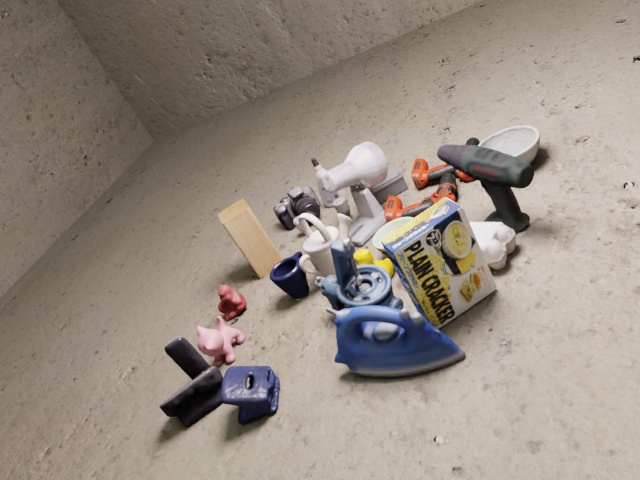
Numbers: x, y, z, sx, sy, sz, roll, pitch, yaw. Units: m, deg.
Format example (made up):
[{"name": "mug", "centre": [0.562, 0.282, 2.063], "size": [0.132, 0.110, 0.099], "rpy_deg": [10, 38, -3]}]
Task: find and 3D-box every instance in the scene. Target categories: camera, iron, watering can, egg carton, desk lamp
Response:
[{"name": "camera", "centre": [-0.065, -0.101, 1.786], "size": [0.143, 0.101, 0.136], "rpy_deg": [-34, 28, -6]}, {"name": "iron", "centre": [0.133, 0.174, 1.092], "size": [0.257, 0.142, 0.119], "rpy_deg": [-9, 35, 35]}, {"name": "watering can", "centre": [0.012, 0.005, 1.434], "size": [0.100, 0.194, 0.173], "rpy_deg": [-6, 37, 39]}, {"name": "egg carton", "centre": [0.341, 0.013, 1.234], "size": [0.149, 0.069, 0.107], "rpy_deg": [2, 41, 46]}, {"name": "desk lamp", "centre": [0.105, -0.130, 1.544], "size": [0.203, 0.214, 0.117], "rpy_deg": [-44, 31, -24]}]

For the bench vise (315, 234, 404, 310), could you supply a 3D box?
[{"name": "bench vise", "centre": [0.054, 0.090, 1.225], "size": [0.206, 0.220, 0.121], "rpy_deg": [-12, 33, 31]}]

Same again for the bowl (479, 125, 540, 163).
[{"name": "bowl", "centre": [0.488, -0.220, 1.469], "size": [0.167, 0.075, 0.167], "rpy_deg": [-23, 28, 14]}]

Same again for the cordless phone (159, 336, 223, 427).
[{"name": "cordless phone", "centre": [-0.307, 0.304, 1.262], "size": [0.148, 0.185, 0.094], "rpy_deg": [-37, 28, -12]}]

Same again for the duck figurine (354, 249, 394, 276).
[{"name": "duck figurine", "centre": [0.118, 0.059, 1.359], "size": [0.104, 0.086, 0.077], "rpy_deg": [-18, 30, 22]}]

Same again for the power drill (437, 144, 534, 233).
[{"name": "power drill", "centre": [0.374, -0.116, 1.264], "size": [0.076, 0.209, 0.228], "rpy_deg": [-42, 30, -21]}]

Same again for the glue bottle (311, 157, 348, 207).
[{"name": "glue bottle", "centre": [0.018, -0.180, 1.756], "size": [0.077, 0.173, 0.037], "rpy_deg": [-8, 35, 36]}]

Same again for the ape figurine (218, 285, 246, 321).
[{"name": "ape figurine", "centre": [-0.242, 0.160, 1.537], "size": [0.077, 0.092, 0.076], "rpy_deg": [-2, 39, 42]}]

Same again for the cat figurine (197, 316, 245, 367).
[{"name": "cat figurine", "centre": [-0.250, 0.240, 1.384], "size": [0.067, 0.118, 0.128], "rpy_deg": [-17, 31, 24]}]

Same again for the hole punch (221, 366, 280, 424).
[{"name": "hole punch", "centre": [-0.143, 0.309, 1.195], "size": [0.101, 0.091, 0.108], "rpy_deg": [-24, 28, 13]}]

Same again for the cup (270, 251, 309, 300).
[{"name": "cup", "centre": [-0.063, 0.095, 1.465], "size": [0.091, 0.095, 0.118], "rpy_deg": [-6, 37, 39]}]
